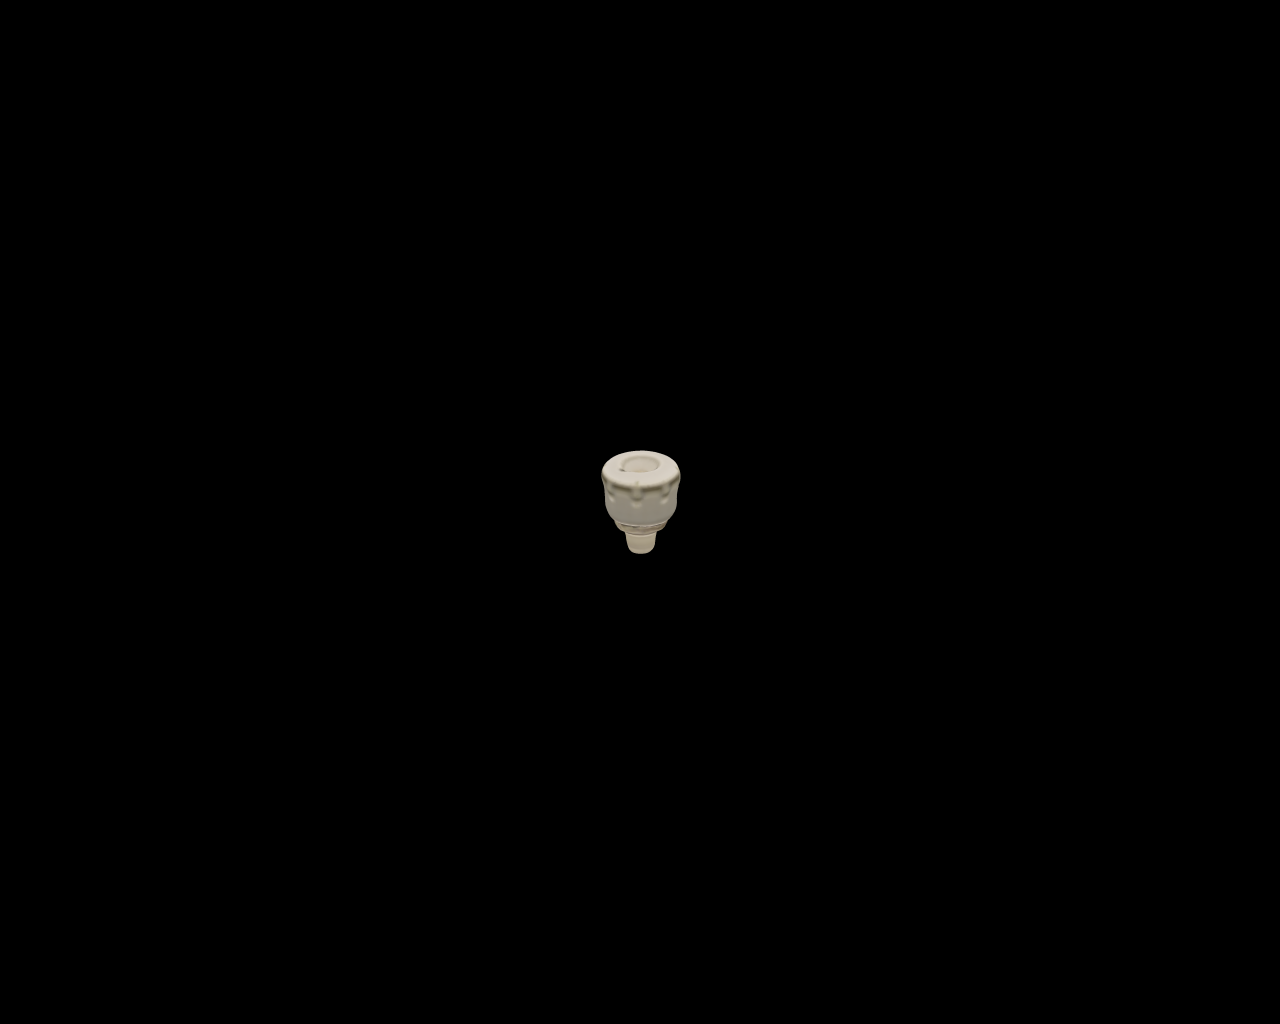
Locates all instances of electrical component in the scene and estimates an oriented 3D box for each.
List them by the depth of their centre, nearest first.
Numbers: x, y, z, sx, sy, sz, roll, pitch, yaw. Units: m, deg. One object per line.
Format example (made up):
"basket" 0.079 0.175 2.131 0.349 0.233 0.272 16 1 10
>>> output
"electrical component" 0.001 -0.003 0.650 0.048 0.062 0.048 0 29 0
